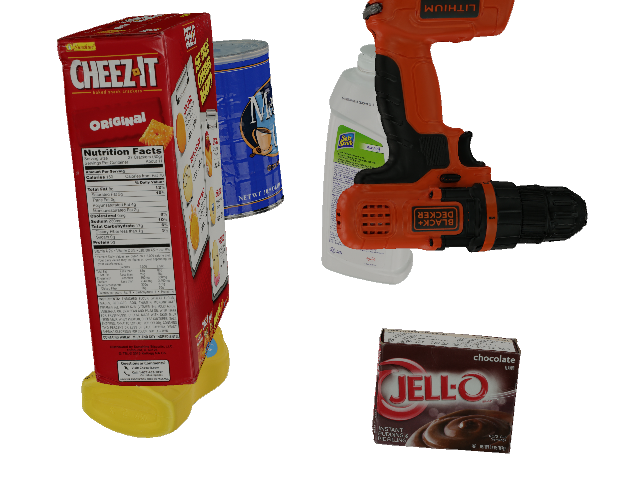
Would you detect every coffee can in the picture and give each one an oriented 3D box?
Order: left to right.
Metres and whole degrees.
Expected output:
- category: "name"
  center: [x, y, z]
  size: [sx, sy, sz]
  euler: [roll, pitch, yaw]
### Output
- category: "coffee can"
  center: [-0.090, -0.099, 0.940]
  size: [0.103, 0.140, 0.103]
  euler: [-5, 18, 1]

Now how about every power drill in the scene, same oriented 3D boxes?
- category: "power drill"
  center: [0.102, -0.085, 0.763]
  size: [0.184, 0.188, 0.057]
  euler: [-2, 4, -9]

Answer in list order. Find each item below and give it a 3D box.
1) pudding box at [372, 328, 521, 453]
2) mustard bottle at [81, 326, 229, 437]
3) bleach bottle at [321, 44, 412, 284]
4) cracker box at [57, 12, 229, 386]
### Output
- category: "pudding box"
  center: [0.101, 0.121, 0.865]
  size: [0.113, 0.090, 0.039]
  euler: [3, 19, 2]
- category: "mustard bottle"
  center: [-0.142, 0.121, 1.027]
  size: [0.096, 0.058, 0.191]
  euler: [8, 20, 18]
- category: "bleach bottle"
  center: [0.055, -0.079, 1.110]
  size: [0.103, 0.251, 0.068]
  euler: [12, 33, 14]
- category: "cracker box"
  center: [-0.109, -0.034, 0.695]
  size: [0.072, 0.214, 0.164]
  euler: [-2, 15, 4]
